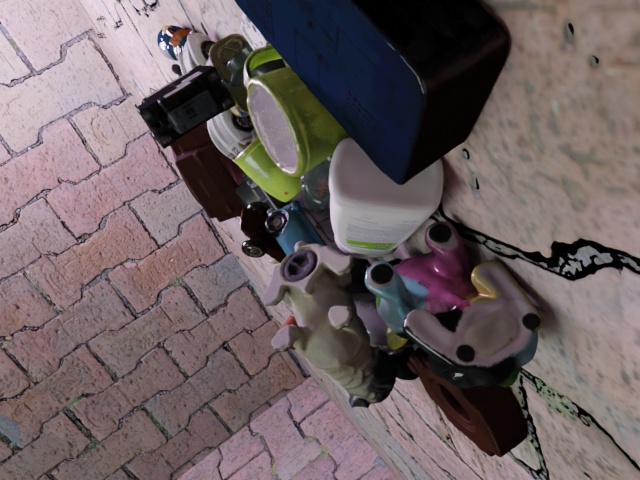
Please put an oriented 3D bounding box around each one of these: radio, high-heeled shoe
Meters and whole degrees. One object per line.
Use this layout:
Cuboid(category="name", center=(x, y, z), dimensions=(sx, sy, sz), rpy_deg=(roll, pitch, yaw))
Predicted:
Cuboid(category="radio", center=(0.021, -0.162, 0.389), dimensions=(0.230, 0.073, 0.131), rpy_deg=(50, 166, 14))
Cuboid(category="high-heeled shoe", center=(0.095, 0.112, 0.886), dimensions=(0.145, 0.086, 0.249), rpy_deg=(20, -137, -56))

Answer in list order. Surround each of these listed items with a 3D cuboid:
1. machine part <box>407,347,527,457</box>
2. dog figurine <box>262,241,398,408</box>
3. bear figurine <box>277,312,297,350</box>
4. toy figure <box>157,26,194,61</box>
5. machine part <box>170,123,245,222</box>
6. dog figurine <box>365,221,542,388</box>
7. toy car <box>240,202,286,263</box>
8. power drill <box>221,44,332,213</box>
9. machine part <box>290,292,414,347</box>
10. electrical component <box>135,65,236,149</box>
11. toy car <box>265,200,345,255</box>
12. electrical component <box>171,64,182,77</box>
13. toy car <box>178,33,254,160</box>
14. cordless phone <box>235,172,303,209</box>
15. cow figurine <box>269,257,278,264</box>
Cuboid(category="machine part", center=(0.196, 0.209, 0.729), dimensions=(0.179, 0.056, 0.179), rpy_deg=(50, 166, 16))
Cuboid(category="dog figurine", center=(0.025, 0.108, 0.691), dimensions=(0.190, 0.121, 0.172), rpy_deg=(51, -148, -44))
Cuboid(category="bear figurine", center=(0.029, 0.197, 1.060), dimensions=(0.196, 0.132, 0.120), rpy_deg=(36, 166, 5))
Cuboid(category="toy figure", center=(-0.234, -0.330, 0.921), dimensions=(0.064, 0.057, 0.155), rpy_deg=(14, -164, -40))
Cuboid(category="machine part", center=(-0.206, -0.151, 1.038), dimensions=(0.202, 0.087, 0.200), rpy_deg=(-98, -16, -54))
Cuboid(category="dog figurine", center=(0.124, 0.083, 0.570), dimensions=(0.192, 0.108, 0.219), rpy_deg=(47, 169, 22))
Cuboid(category="toy car", center=(-0.059, 0.014, 0.873), dimensions=(0.202, 0.053, 0.089), rpy_deg=(32, -132, -38))
Cuboid(category="power drill", center=(-0.030, -0.127, 0.641), dimensions=(0.207, 0.086, 0.232), rpy_deg=(60, 165, -4))
Cuboid(category="machine part", center=(0.055, 0.113, 0.773), dimensions=(0.243, 0.079, 0.079), rpy_deg=(-6, 124, 38))
Cuboid(category="electrical component", center=(-0.178, -0.177, 0.705), dimensions=(0.058, 0.115, 0.134), rpy_deg=(58, 173, -28))
Cuboid(category="toy car", center=(-0.002, -0.002, 0.784), dimensions=(0.109, 0.103, 0.162), rpy_deg=(38, -167, -51))
Cuboid(category="electrical component", center=(-0.211, -0.280, 0.922), dimensions=(0.094, 0.063, 0.021), rpy_deg=(4, -92, -76))
Cuboid(category="toy car", center=(-0.160, -0.220, 0.830), dimensions=(0.073, 0.056, 0.201), rpy_deg=(-31, 82, 56))
Cuboid(category="cordless phone", center=(-0.061, -0.086, 0.903), dimensions=(0.146, 0.089, 0.184), rpy_deg=(56, 156, -1))
Cuboid(category="cow figurine", center=(-0.063, 0.015, 1.109), dimensions=(0.127, 0.085, 0.194), rpy_deg=(45, 161, 41))
